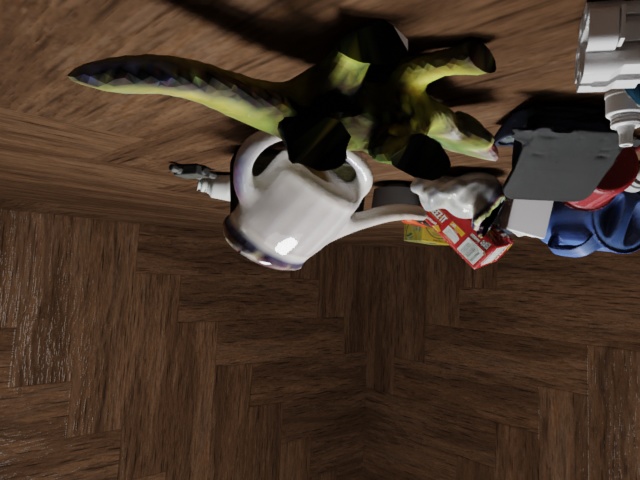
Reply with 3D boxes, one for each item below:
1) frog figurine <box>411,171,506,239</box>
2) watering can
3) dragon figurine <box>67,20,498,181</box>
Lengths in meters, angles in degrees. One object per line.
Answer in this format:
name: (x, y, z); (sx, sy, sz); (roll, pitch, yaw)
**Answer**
frog figurine: (0.258, -0.090, 0.965); (0.161, 0.121, 0.138); (40, -157, 25)
watering can: (0.002, -0.039, 0.783); (0.344, 0.222, 0.106); (27, -156, -37)
dragon figurine: (0.005, -0.120, 0.499); (0.410, 0.122, 0.243); (5, -176, -13)
